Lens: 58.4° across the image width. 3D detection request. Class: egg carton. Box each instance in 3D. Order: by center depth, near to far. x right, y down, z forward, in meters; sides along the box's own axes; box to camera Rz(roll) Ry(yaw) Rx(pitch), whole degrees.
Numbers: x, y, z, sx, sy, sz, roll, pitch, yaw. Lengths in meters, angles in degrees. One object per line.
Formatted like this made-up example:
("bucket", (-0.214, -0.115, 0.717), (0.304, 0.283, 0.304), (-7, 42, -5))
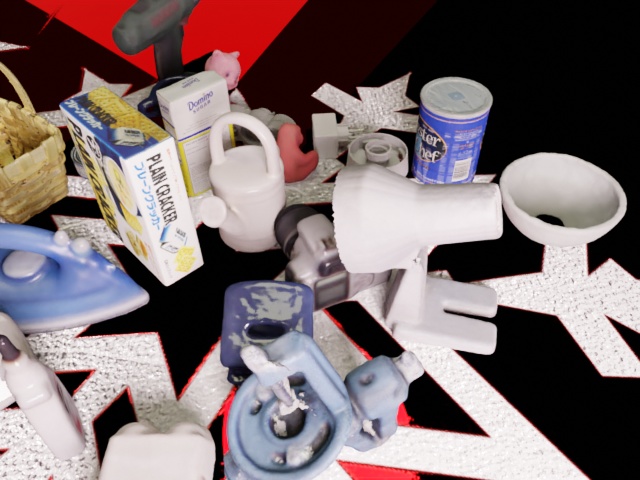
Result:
("egg carton", (-0.156, 0.243, 0.536), (0.107, 0.069, 0.150), (-1, 46, 0))

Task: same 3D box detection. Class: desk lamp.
("desk lamp", (0.117, 0.015, 0.653), (0.203, 0.214, 0.118), (8, 47, 9))

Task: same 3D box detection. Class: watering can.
("watering can", (-0.097, -0.077, 0.759), (0.101, 0.194, 0.173), (0, 46, 1))

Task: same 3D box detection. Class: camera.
("camera", (0.007, 0.003, 0.745), (0.143, 0.101, 0.136), (-20, 49, -17))

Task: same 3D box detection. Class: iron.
("iron", (-0.350, 0.029, 0.696), (0.258, 0.141, 0.118), (-1, 46, 1))

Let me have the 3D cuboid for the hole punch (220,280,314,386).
("hole punch", (-0.056, 0.107, 0.651), (0.108, 0.091, 0.101), (0, 46, 1))

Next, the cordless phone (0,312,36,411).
("cordless phone", (-0.391, 0.114, 0.585), (0.148, 0.185, 0.094), (-33, 54, -27))

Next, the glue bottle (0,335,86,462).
("glue bottle", (-0.277, 0.147, 0.559), (0.037, 0.173, 0.078), (-26, 51, -22))

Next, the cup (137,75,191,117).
("cup", (-0.240, -0.209, 0.958), (0.118, 0.095, 0.091), (-27, 51, -23))

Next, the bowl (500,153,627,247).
("bowl", (0.330, -0.045, 0.803), (0.167, 0.075, 0.167), (0, 46, 1))

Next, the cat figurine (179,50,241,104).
("cat figurine", (-0.191, -0.283, 1.013), (0.128, 0.118, 0.067), (-22, 49, -19))

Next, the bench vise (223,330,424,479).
("bench vise", (-0.004, 0.134, 0.535), (0.208, 0.220, 0.121), (-35, 55, -28))

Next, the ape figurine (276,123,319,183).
("ape figurine", (-0.044, -0.141, 0.890), (0.077, 0.092, 0.076), (35, 56, 30))

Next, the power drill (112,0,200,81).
("power drill", (-0.258, -0.360, 1.025), (0.075, 0.208, 0.230), (26, 52, 24))
